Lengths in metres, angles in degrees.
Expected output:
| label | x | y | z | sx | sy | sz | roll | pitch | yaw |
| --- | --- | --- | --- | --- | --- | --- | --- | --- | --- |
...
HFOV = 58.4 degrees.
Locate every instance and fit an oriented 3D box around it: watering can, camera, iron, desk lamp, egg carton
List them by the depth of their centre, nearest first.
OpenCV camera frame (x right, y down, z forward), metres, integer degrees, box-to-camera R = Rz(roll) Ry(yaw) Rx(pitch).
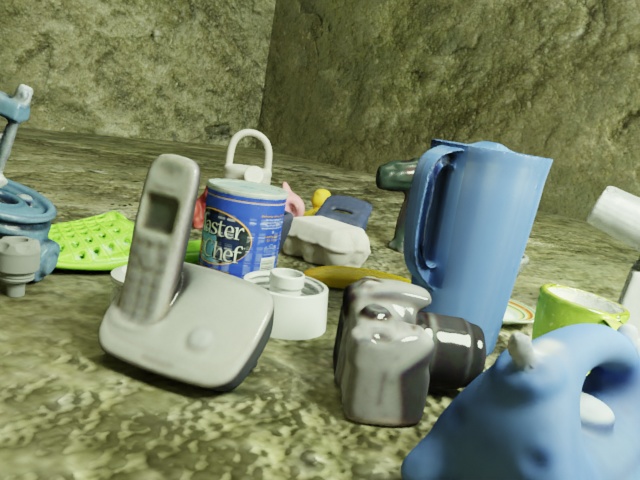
| label | x | y | z | sx | sy | sz | roll | pitch | yaw |
| --- | --- | --- | --- | --- | --- | --- | --- | --- | --- |
| iron | 0.179 | 0.117 | 0.400 | 0.259 | 0.141 | 0.118 | -1 | 16 | -42 |
| camera | 0.086 | 0.095 | 0.528 | 0.137 | 0.101 | 0.143 | 9 | 12 | -4 |
| desk lamp | 0.431 | 0.043 | 0.782 | 0.202 | 0.213 | 0.118 | 15 | 13 | 23 |
| egg carton | 0.009 | 0.004 | 0.980 | 0.149 | 0.069 | 0.107 | 18 | 14 | 36 |
| watering can | -0.146 | -0.127 | 1.169 | 0.101 | 0.194 | 0.172 | 0 | 15 | -38 |

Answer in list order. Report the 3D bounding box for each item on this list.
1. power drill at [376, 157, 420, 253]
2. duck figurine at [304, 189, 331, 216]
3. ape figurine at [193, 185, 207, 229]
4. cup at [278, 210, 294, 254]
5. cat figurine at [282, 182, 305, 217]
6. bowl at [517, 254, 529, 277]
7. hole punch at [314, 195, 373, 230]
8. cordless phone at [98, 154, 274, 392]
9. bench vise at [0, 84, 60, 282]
| label | x | y | z | sx | sy | sz | roll | pitch | yaw |
| --- | --- | --- | --- | --- | --- | --- | --- | --- | --- |
| power drill | 0.221 | -0.075 | 1.183 | 0.230 | 0.208 | 0.075 | 8 | 12 | -9 |
| duck figurine | -0.002 | -0.072 | 1.289 | 0.077 | 0.086 | 0.105 | 14 | 12 | 18 |
| ape figurine | -0.208 | -0.069 | 1.093 | 0.078 | 0.092 | 0.076 | 10 | 12 | 1 |
| cup | -0.103 | -0.002 | 0.853 | 0.118 | 0.095 | 0.091 | 7 | 12 | -11 |
| cat figurine | -0.061 | -0.049 | 1.053 | 0.067 | 0.118 | 0.128 | 10 | 12 | 1 |
| bowl | 0.265 | 0.044 | 0.981 | 0.167 | 0.075 | 0.167 | 9 | 12 | -2 |
| hole punch | 0.047 | -0.040 | 1.165 | 0.108 | 0.091 | 0.101 | 13 | 12 | 15 |
| cordless phone | -0.108 | 0.025 | 0.495 | 0.147 | 0.185 | 0.094 | 13 | 12 | 17 |
| bench vise | -0.392 | -0.069 | 0.628 | 0.208 | 0.220 | 0.121 | 6 | 12 | -16 |
